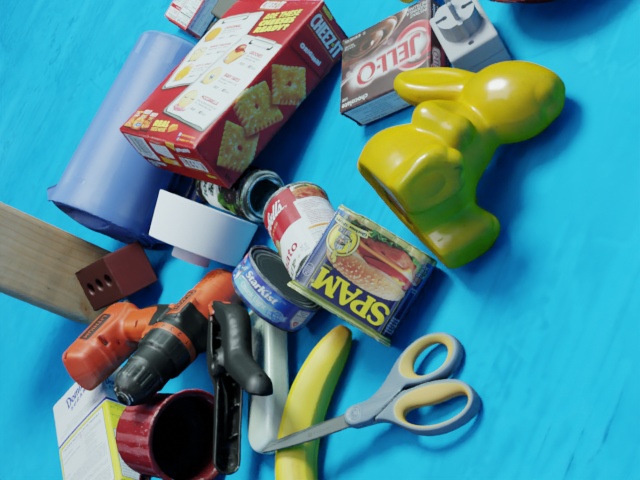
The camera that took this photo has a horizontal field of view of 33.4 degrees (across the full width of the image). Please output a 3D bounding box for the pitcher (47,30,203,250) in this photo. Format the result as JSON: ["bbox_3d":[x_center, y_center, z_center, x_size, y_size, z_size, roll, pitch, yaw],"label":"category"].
[{"bbox_3d":[-0.201,-0.116,1.256,0.145,0.149,0.243,0,64,65],"label":"pitcher"}]

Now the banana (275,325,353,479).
[{"bbox_3d":[-0.006,0.170,0.924,0.070,0.037,0.198,-9,61,24],"label":"banana"}]

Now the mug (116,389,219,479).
[{"bbox_3d":[-0.146,0.200,1.021,0.082,0.093,0.117,-7,66,52],"label":"mug"}]

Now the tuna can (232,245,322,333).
[{"bbox_3d":[-0.040,0.046,0.993,0.034,0.086,0.086,-50,39,17],"label":"tuna can"}]

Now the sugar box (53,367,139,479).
[{"bbox_3d":[-0.237,0.222,1.146,0.093,0.048,0.176,-46,37,20],"label":"sugar box"}]

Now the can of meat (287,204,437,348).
[{"bbox_3d":[0.037,0.029,0.907,0.084,0.102,0.057,-58,-4,-1],"label":"can of meat"}]

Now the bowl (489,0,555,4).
[{"bbox_3d":[0.206,-0.264,0.924,0.162,0.055,0.162,-27,50,37],"label":"bowl"}]

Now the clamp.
[{"bbox_3d":[-0.076,0.112,0.970,0.120,0.039,0.171,-55,35,40],"label":"clamp"}]

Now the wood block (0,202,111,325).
[{"bbox_3d":[-0.339,0.025,1.249,0.091,0.205,0.090,4,71,50],"label":"wood block"}]

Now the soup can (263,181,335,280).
[{"bbox_3d":[-0.007,0.001,0.995,0.069,0.068,0.102,-48,39,17],"label":"soup can"}]

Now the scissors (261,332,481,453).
[{"bbox_3d":[0.041,0.127,0.883,0.202,0.016,0.096,-10,53,33],"label":"scissors"}]

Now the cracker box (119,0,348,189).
[{"bbox_3d":[-0.091,-0.162,1.144,0.213,0.072,0.164,-51,36,-17],"label":"cracker box"}]

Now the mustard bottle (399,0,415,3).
[{"bbox_3d":[0.102,-0.315,1.059,0.096,0.058,0.191,-14,53,44],"label":"mustard bottle"}]

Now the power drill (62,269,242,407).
[{"bbox_3d":[-0.182,0.108,1.090,0.188,0.057,0.184,-14,24,44],"label":"power drill"}]

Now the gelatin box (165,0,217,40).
[{"bbox_3d":[-0.157,-0.312,1.387,0.089,0.030,0.073,-58,39,6],"label":"gelatin box"}]

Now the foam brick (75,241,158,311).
[{"bbox_3d":[-0.232,0.042,1.219,0.078,0.051,0.053,-24,93,50],"label":"foam brick"}]

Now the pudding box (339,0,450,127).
[{"bbox_3d":[0.072,-0.171,1.033,0.114,0.039,0.090,-22,53,39],"label":"pudding box"}]
